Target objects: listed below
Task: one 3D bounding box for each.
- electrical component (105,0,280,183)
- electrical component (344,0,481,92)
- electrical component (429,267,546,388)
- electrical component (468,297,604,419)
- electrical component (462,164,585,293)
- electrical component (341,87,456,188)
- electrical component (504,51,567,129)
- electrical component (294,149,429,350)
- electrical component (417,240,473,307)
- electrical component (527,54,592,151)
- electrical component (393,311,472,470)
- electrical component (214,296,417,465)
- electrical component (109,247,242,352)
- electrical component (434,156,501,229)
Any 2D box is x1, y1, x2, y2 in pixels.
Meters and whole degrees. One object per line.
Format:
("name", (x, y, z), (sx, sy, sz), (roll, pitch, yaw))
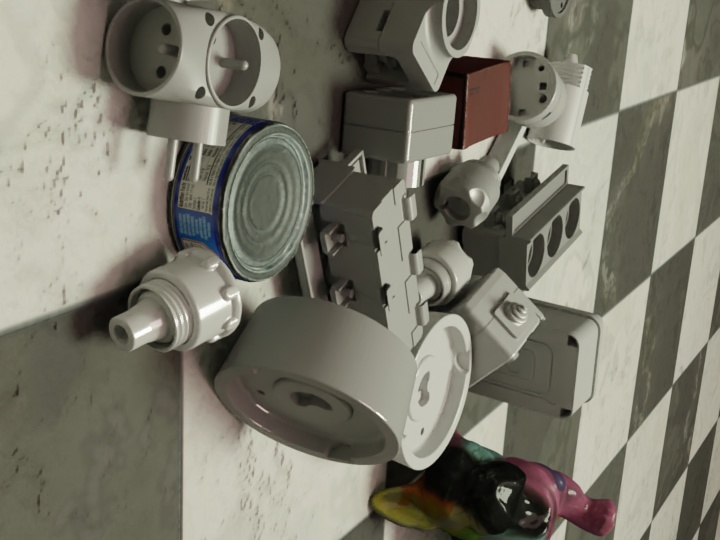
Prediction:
("electrical component", (-0.078, -0.080, 0.497), (0.077, 0.044, 0.079), (-4, 104, -61))
("electrical component", (0.038, -0.161, 0.665), (0.050, 0.056, 0.089), (49, 59, -57))
("electrical component", (0.085, 0.043, 0.797), (0.096, 0.061, 0.062), (-42, -179, 43))
("electrical component", (0.138, 0.066, 0.886), (0.057, 0.113, 0.078), (-27, 124, -52))
("electrical component", (0.135, -0.033, 0.891), (0.121, 0.063, 0.078), (-38, 133, -50))
("electrical component", (0.024, -0.075, 0.685), (0.066, 0.047, 0.076), (-21, 120, -58))
("electrical component", (0.135, -0.141, 0.858), (0.047, 0.055, 0.055), (10, 93, -66))
("electrical component", (0.000, 0.000, 0.655), (0.078, 0.063, 0.121), (-50, 142, -42))
("electrical component", (0.051, 0.006, 0.774), (0.062, 0.043, 0.043), (-38, 133, -49))
("electrical component", (0.176, -0.149, 0.940), (0.043, 0.043, 0.081), (15, 88, -62))
("electrical component", (0.027, 0.077, 0.740), (0.108, 0.060, 0.108), (-33, 130, -53))
("electrical component", (-0.020, 0.057, 0.600), (0.108, 0.108, 0.060), (64, 40, -50))
("electrical component", (-0.091, 0.019, 0.516), (0.062, 0.048, 0.048), (-29, 127, -46))
("electrical component", (0.085, -0.063, 0.809), (0.062, 0.043, 0.043), (-51, 143, -42))
